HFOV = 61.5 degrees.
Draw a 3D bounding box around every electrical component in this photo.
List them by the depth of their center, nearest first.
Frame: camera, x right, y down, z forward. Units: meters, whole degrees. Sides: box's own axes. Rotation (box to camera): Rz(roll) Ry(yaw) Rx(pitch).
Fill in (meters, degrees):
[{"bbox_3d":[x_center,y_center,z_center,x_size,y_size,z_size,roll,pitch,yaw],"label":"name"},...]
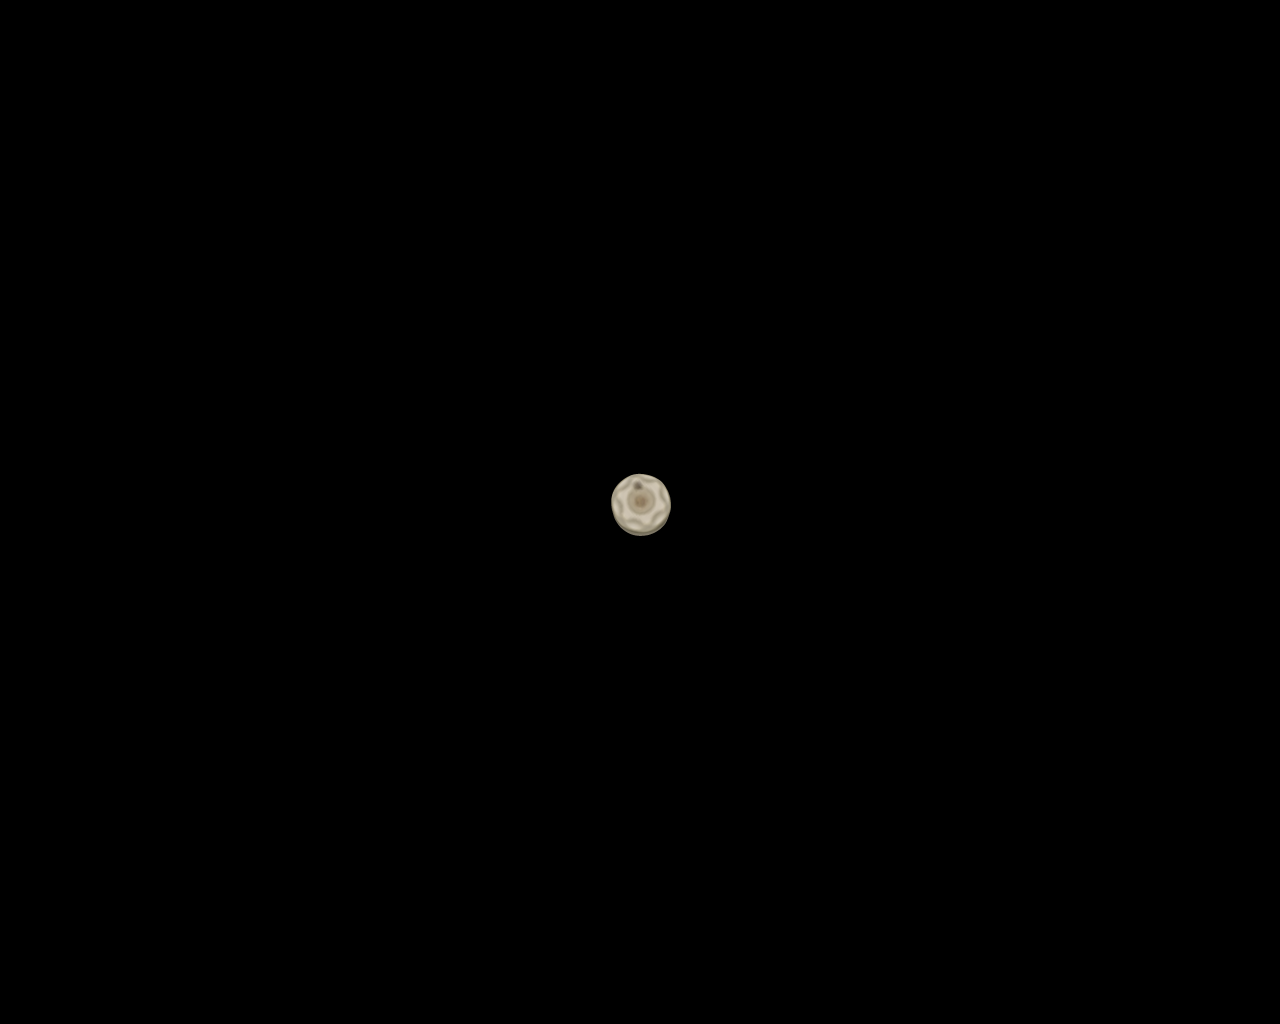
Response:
[{"bbox_3d":[0.001,-0.003,0.650,0.035,0.035,0.061,0,-8,0],"label":"electrical component"}]
